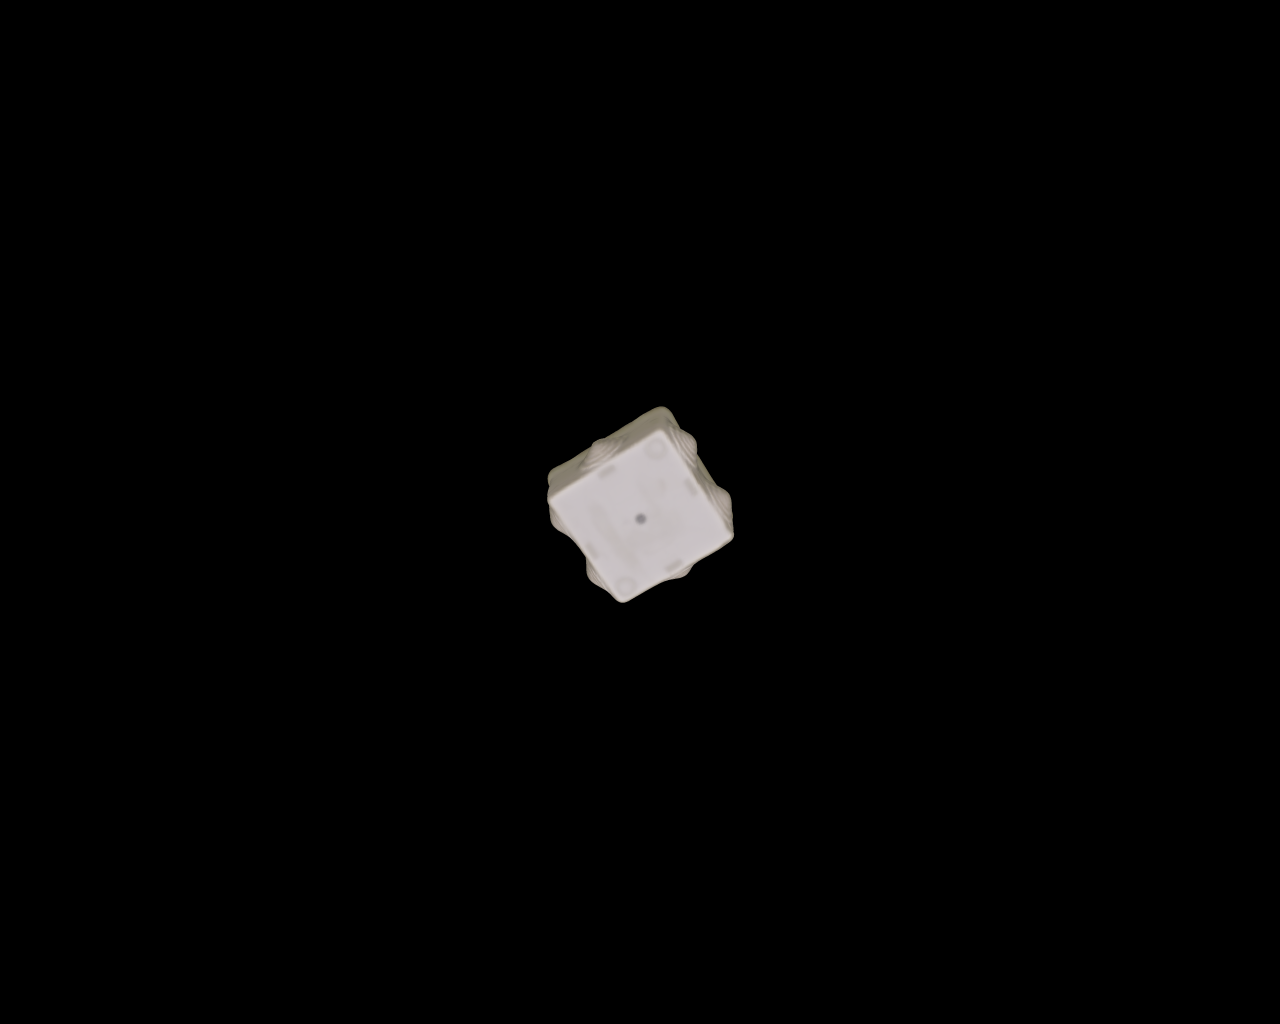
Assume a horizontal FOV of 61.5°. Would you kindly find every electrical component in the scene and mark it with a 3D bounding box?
[{"bbox_3d":[0.001,-0.003,0.650,0.099,0.099,0.048,-30,16,9],"label":"electrical component"}]
